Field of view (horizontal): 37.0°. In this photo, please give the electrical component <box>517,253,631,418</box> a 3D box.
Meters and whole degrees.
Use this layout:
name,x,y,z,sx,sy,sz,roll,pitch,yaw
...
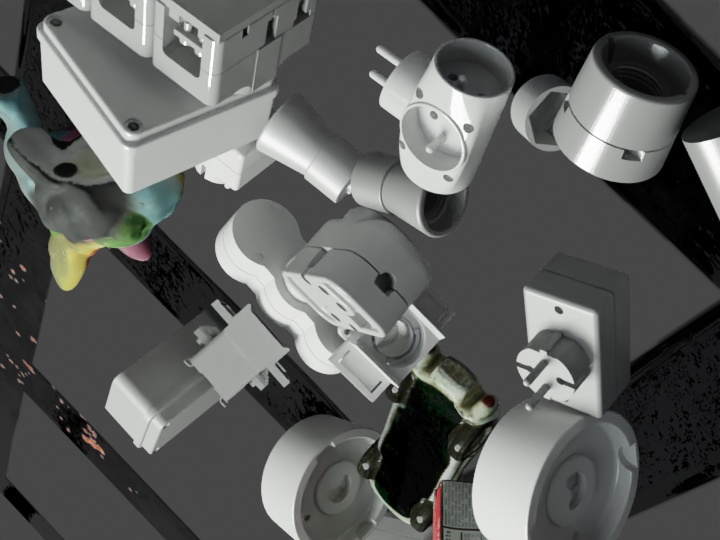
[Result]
name,x,y,z,sx,sy,sz,roll,pitch,yaw
electrical component,0.114,0.048,0.609,0.047,0.076,0.083,21,138,35

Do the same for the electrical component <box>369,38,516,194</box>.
name,x,y,z,sx,sy,sz,roll,pitch,yaw
electrical component,0.037,-0.092,0.582,0.079,0.044,0.077,38,145,14

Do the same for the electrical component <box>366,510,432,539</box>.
name,x,y,z,sx,sy,sz,roll,pitch,yaw
electrical component,0.034,0.245,0.912,0.096,0.061,0.061,-1,123,49

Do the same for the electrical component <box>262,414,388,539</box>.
name,x,y,z,sx,sy,sz,roll,pitch,yaw
electrical component,-0.030,0.169,0.871,0.060,0.108,0.108,19,137,46

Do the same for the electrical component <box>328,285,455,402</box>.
name,x,y,z,sx,sy,sz,roll,pitch,yaw
electrical component,0.018,0.042,0.715,0.042,0.081,0.064,46,173,-16

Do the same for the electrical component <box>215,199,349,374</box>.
name,x,y,z,sx,sy,sz,roll,pitch,yaw
electrical component,-0.037,0.007,0.759,0.138,0.052,0.074,49,146,-2

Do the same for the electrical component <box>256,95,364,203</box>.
name,x,y,z,sx,sy,sz,roll,pitch,yaw
electrical component,-0.027,-0.074,0.677,0.065,0.044,0.044,39,146,4

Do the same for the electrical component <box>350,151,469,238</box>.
name,x,y,z,sx,sy,sz,roll,pitch,yaw
electrical component,0.026,-0.048,0.642,0.065,0.044,0.044,21,138,42

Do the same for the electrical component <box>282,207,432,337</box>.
name,x,y,z,sx,sy,sz,roll,pitch,yaw
electrical component,0.000,0.000,0.680,0.053,0.059,0.095,46,165,-20

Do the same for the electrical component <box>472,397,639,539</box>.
name,x,y,z,sx,sy,sz,roll,pitch,yaw
electrical component,0.116,0.130,0.666,0.060,0.108,0.108,17,136,47

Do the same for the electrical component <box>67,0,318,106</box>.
name,x,y,z,sx,sy,sz,roll,pitch,yaw
electrical component,-0.108,-0.171,0.623,0.150,0.089,0.061,38,145,15

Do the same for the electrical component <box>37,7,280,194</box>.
name,x,y,z,sx,sy,sz,roll,pitch,yaw
electrical component,-0.124,-0.118,0.662,0.108,0.109,0.056,51,151,20

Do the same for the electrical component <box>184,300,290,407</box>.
name,x,y,z,sx,sy,sz,roll,pitch,yaw
electrical component,-0.092,0.064,0.823,0.078,0.063,0.121,49,175,-1

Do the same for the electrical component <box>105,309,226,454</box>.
name,x,y,z,sx,sy,sz,roll,pitch,yaw
electrical component,-0.156,0.097,0.930,0.057,0.113,0.078,46,147,9

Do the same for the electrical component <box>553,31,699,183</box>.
name,x,y,z,sx,sy,sz,roll,pitch,yaw
electrical component,0.123,-0.076,0.494,0.055,0.055,0.047,36,141,17

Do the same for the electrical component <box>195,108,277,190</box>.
name,x,y,z,sx,sy,sz,roll,pitch,yaw
electrical component,-0.093,-0.085,0.732,0.066,0.047,0.076,40,147,12
